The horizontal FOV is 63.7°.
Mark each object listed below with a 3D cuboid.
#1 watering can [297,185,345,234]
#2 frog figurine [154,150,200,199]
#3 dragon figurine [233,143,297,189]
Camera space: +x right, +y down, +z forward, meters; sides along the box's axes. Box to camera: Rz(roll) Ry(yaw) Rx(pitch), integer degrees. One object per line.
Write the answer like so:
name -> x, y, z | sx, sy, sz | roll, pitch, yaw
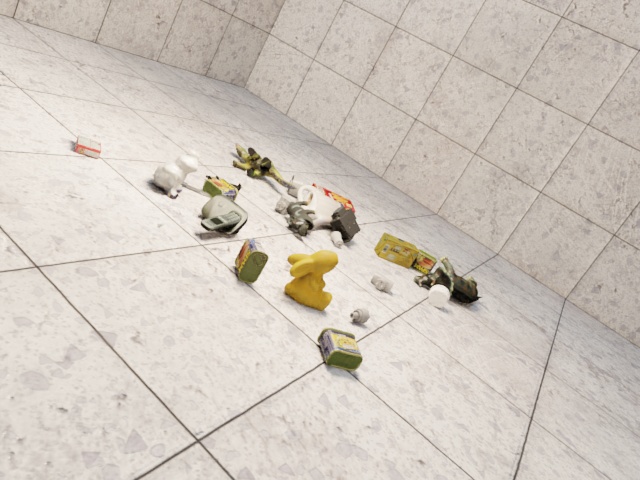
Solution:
watering can -> 0.007, -0.110, 2.177 | 0.223, 0.102, 0.356 | 22, 33, -24
frog figurine -> -0.472, -0.234, 1.698 | 0.123, 0.157, 0.139 | 30, 18, 7
dragon figurine -> -0.246, -0.330, 2.374 | 0.412, 0.121, 0.243 | 35, 11, 12
